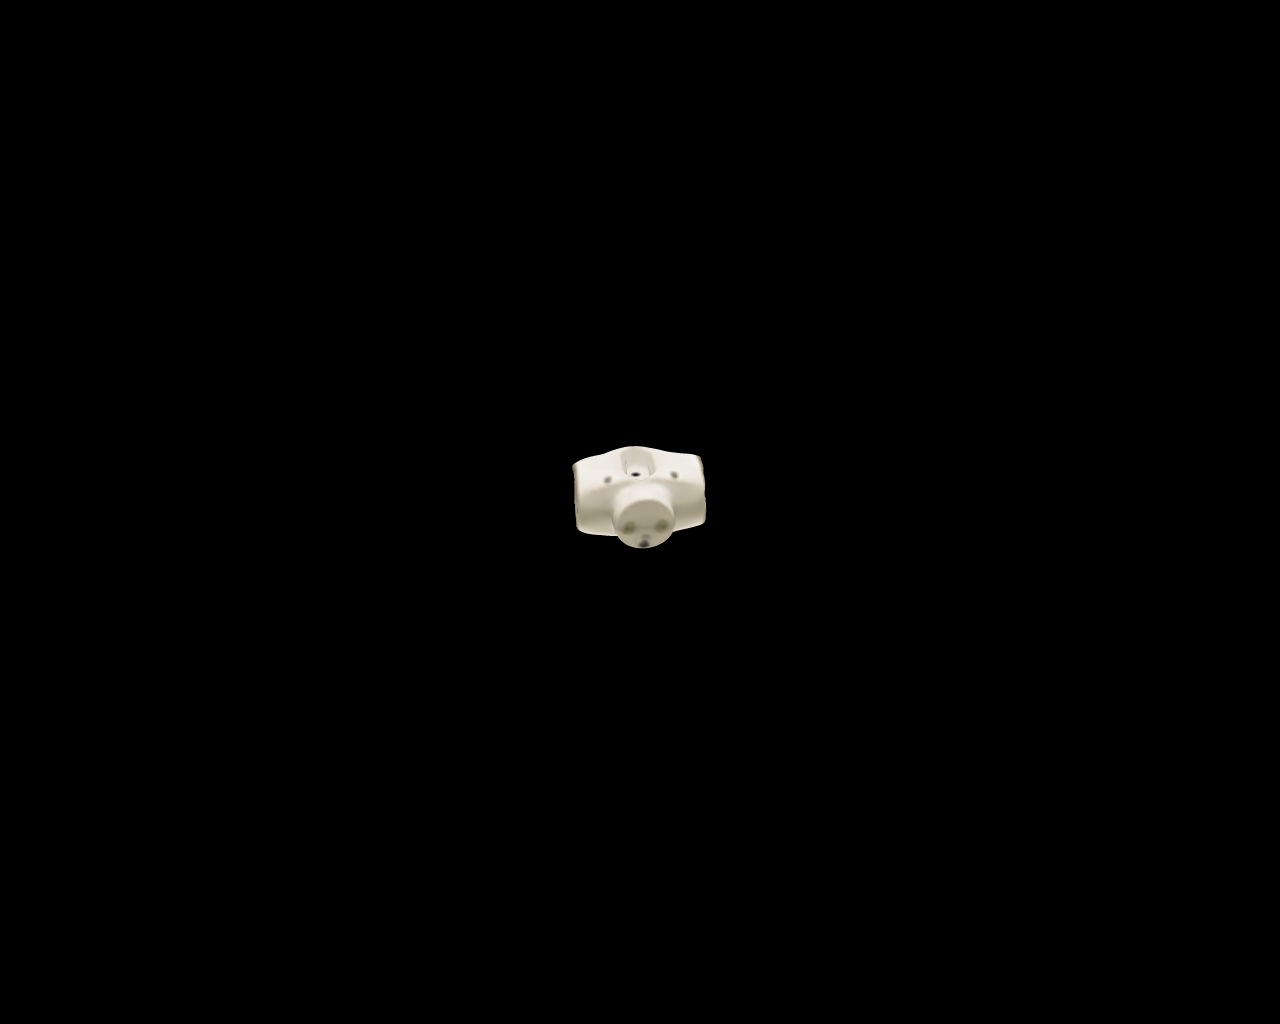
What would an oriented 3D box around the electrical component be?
[{"bbox_3d":[0.001,-0.003,0.650,0.077,0.043,0.079,-3,32,-5],"label":"electrical component"}]
